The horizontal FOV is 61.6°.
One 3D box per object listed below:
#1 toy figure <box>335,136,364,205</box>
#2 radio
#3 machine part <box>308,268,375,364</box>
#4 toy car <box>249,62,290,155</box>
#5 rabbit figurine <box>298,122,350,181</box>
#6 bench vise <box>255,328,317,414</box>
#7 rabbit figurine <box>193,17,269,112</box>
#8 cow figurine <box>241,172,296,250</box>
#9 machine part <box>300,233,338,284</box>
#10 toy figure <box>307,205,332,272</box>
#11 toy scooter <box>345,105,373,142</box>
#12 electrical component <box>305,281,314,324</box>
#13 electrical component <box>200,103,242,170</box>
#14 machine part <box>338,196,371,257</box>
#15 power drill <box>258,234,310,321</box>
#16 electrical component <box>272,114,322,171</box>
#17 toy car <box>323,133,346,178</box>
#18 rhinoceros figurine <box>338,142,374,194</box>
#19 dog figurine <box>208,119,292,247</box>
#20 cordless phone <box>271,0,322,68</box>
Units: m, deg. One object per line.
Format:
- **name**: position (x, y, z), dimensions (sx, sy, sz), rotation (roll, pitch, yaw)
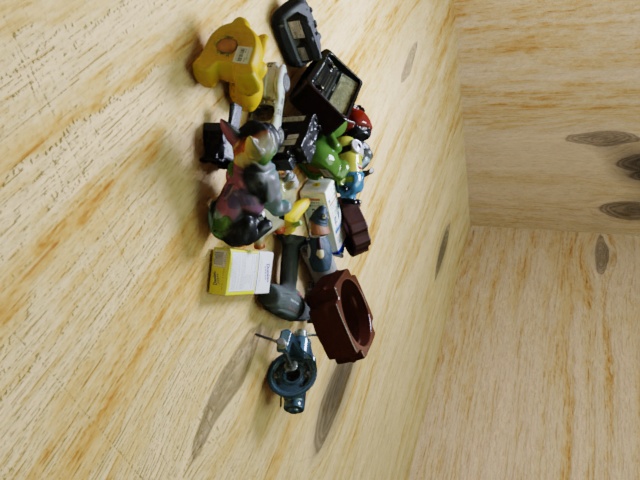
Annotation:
- **toy figure**: position (0.072, -0.181, 1.405), dimensions (0.082, 0.089, 0.180), rotation (-160, -110, -87)
- **radio**: position (0.017, -0.353, 1.269), dimensions (0.131, 0.073, 0.230), rotation (41, 36, -17)
- **machine part**: position (0.054, 0.188, 1.335), dimensions (0.201, 0.087, 0.201), rotation (68, 23, -11)
- **toy car**: position (-0.110, -0.271, 1.116), dimensions (0.056, 0.074, 0.201), rotation (12, 83, -67)
- **rabbit figurine**: position (0.003, -0.251, 1.335), dimensions (0.159, 0.121, 0.170), rotation (36, 67, -41)
- **bench vise**: position (-0.060, 0.281, 1.280), dimensions (0.240, 0.129, 0.224), rotation (73, 29, -47)
- **rabbit figurine**: position (-0.153, -0.317, 1.006), dimensions (0.173, 0.122, 0.162), rotation (73, 19, -66)
- **cow figurine**: position (-0.113, -0.071, 1.144), dimensions (0.195, 0.086, 0.127), rotation (-42, 137, -56)
- **machine part**: position (0.005, 0.070, 1.431), dimensions (0.242, 0.079, 0.079), rotation (68, 35, -44)
- **toy figure**: position (-0.001, -0.004, 1.245), dimensions (0.058, 0.064, 0.154), rotation (-10, 103, -27)
- **toy scooter**: position (0.061, -0.342, 1.451), dimensions (0.184, 0.075, 0.135), rotation (5, 71, -33)
- **electrical component**: position (-0.018, 0.170, 1.418), dimensions (0.045, 0.078, 0.102), rotation (-10, 113, -24)
- **electrical component**: position (-0.180, -0.195, 1.007), dimensions (0.075, 0.048, 0.119), rotation (7, 88, -66)
- **machine part**: position (0.088, -0.041, 1.500), dimensions (0.179, 0.056, 0.179), rotation (162, -91, -80)
- **power drill**: position (-0.066, 0.091, 1.292), dimensions (0.232, 0.086, 0.207), rotation (22, 81, -65)
- **electrical component**: position (-0.069, -0.209, 1.170), dimensions (0.058, 0.115, 0.134), rotation (59, 42, -46)
- **toy car**: position (0.040, -0.235, 1.483), dimensions (0.089, 0.053, 0.202), rotation (53, 46, -34)
- **rhinoceros figurine**: position (0.096, -0.208, 1.552), dimensions (0.073, 0.112, 0.190), rotation (45, 62, -25)
- **dog figurine**: position (-0.140, -0.109, 0.961), dimensions (0.191, 0.109, 0.219), rotation (-43, 150, -19)
- **cordless phone**: position (-0.042, -0.507, 1.248), dimensions (0.146, 0.089, 0.184), rotation (64, 27, -48)
